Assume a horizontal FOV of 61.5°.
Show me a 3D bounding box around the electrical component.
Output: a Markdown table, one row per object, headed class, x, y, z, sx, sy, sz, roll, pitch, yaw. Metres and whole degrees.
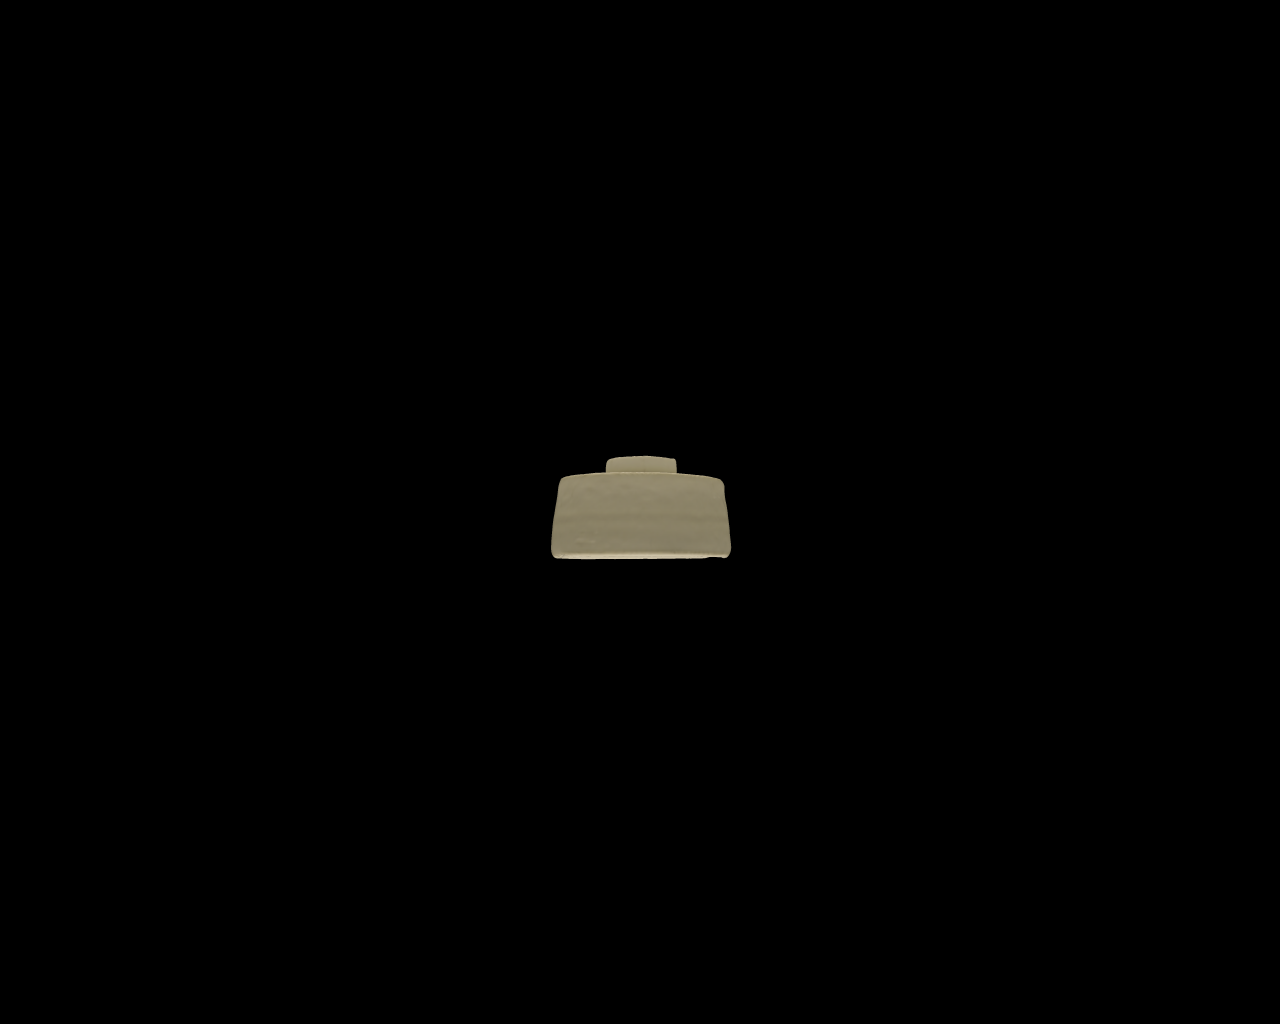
| class | x | y | z | sx | sy | sz | roll | pitch | yaw |
| --- | --- | --- | --- | --- | --- | --- | --- | --- | --- |
| electrical component | 0.001 | -0.003 | 0.650 | 0.108 | 0.060 | 0.108 | 0 | -3 | 0 |
